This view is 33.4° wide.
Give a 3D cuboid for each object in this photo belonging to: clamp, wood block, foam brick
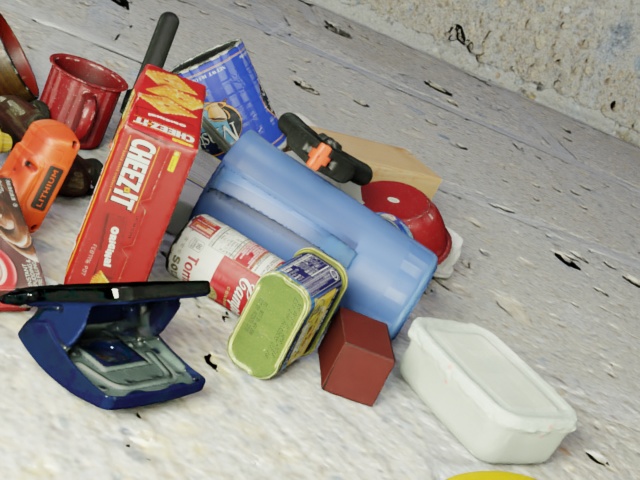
[{"bbox_3d":[-0.210,-0.168,1.254,0.036,0.165,0.210,19,30,-10],"label":"clamp"},{"bbox_3d":[0.049,-0.081,1.425,0.205,0.090,0.091,9,26,-42],"label":"wood block"},{"bbox_3d":[0.033,0.105,0.974,0.051,0.053,0.078,23,20,-11],"label":"foam brick"},{"bbox_3d":[0.011,-0.085,1.105,0.120,0.039,0.171,28,12,-10],"label":"clamp"}]

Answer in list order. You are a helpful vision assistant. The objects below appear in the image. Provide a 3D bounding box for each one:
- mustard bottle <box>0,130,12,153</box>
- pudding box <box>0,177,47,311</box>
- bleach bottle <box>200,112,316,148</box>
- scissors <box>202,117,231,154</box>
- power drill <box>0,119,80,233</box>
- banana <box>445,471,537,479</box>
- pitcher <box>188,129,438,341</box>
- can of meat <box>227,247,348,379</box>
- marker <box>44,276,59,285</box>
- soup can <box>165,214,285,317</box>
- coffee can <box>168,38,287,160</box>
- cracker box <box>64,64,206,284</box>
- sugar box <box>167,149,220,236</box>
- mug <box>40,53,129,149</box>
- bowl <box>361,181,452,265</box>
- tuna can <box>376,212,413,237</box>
[{"bbox_3d":[-0.365,-0.094,0.979,0.096,0.058,0.191,38,23,29],"label":"mustard bottle"},{"bbox_3d":[-0.271,0.002,0.823,0.089,0.039,0.113,3,50,-45],"label":"pudding box"},{"bbox_3d":[-0.117,-0.147,1.431,0.250,0.068,0.103,8,26,-37],"label":"bleach bottle"},{"bbox_3d":[-0.090,-0.073,1.226,0.016,0.096,0.202,-31,55,-33],"label":"scissors"},{"bbox_3d":[-0.292,-0.083,0.882,0.057,0.184,0.187,38,13,34],"label":"power drill"},{"bbox_3d":[0.142,0.214,0.855,0.197,0.037,0.070,13,21,-33],"label":"banana"},{"bbox_3d":[-0.007,0.001,1.080,0.243,0.145,0.149,31,39,5],"label":"pitcher"},{"bbox_3d":[-0.029,0.065,0.930,0.057,0.102,0.083,32,22,13],"label":"can of meat"},{"bbox_3d":[-0.246,0.030,0.869,0.121,0.020,0.020,24,19,-7],"label":"marker"},{"bbox_3d":[-0.085,0.027,1.005,0.102,0.068,0.068,30,20,14],"label":"soup can"},{"bbox_3d":[-0.113,-0.161,1.306,0.103,0.103,0.140,-84,151,-70],"label":"coffee can"},{"bbox_3d":[-0.164,-0.053,0.966,0.072,0.164,0.213,20,20,-11],"label":"cracker box"},{"bbox_3d":[-0.167,-0.065,1.178,0.093,0.048,0.176,28,22,-3],"label":"sugar box"},{"bbox_3d":[-0.272,-0.150,1.207,0.093,0.081,0.117,15,22,-29],"label":"mug"},{"bbox_3d":[0.084,-0.026,1.289,0.162,0.055,0.162,4,34,-3],"label":"bowl"},{"bbox_3d":[0.064,0.012,1.210,0.086,0.086,0.033,32,18,16],"label":"tuna can"}]
